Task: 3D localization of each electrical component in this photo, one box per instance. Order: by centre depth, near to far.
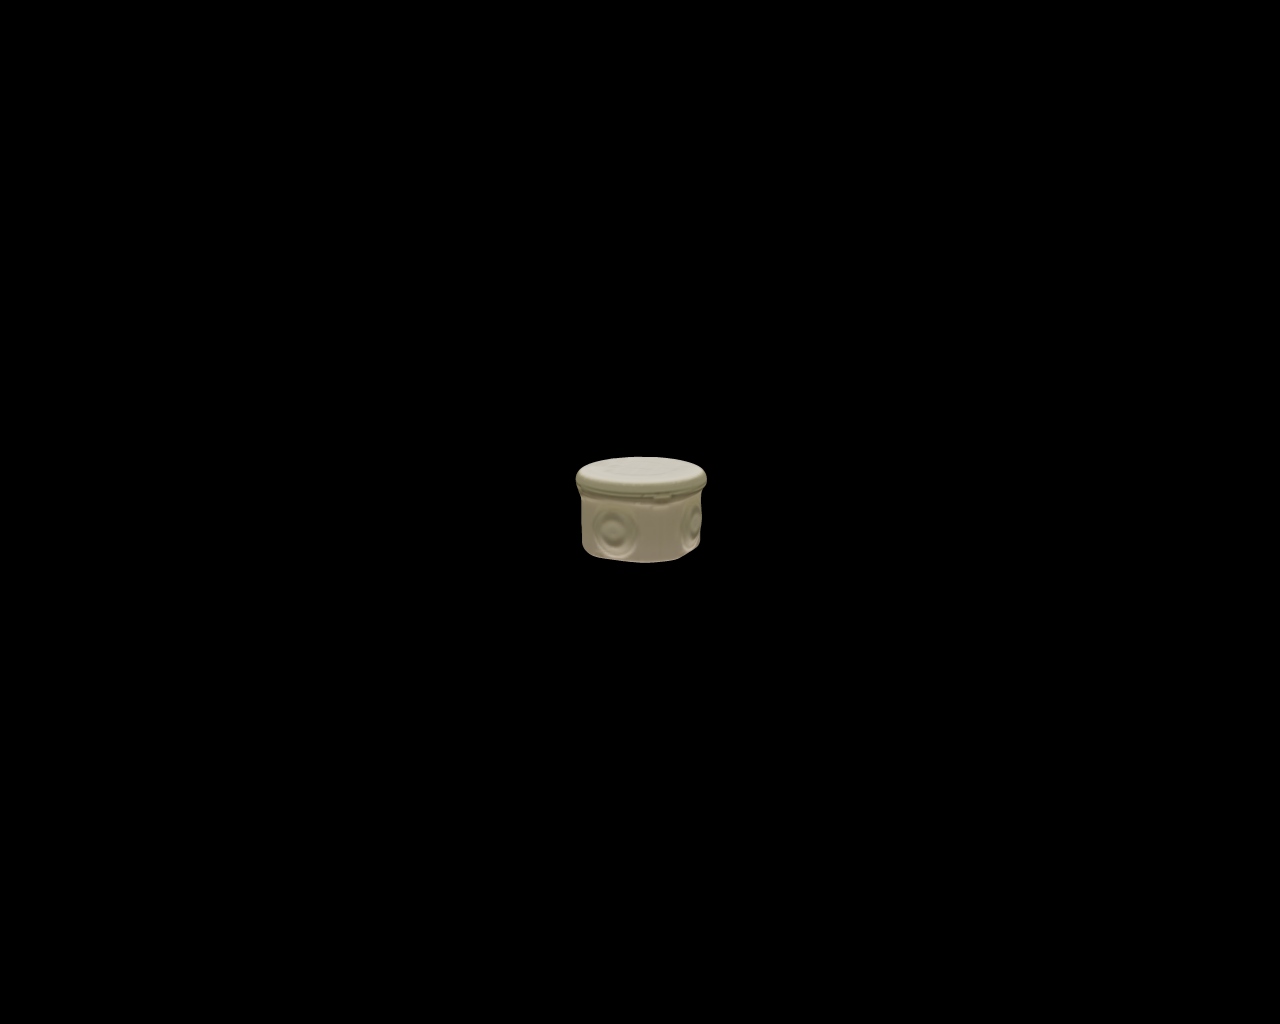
[{"bbox_3d":[0.001,-0.003,0.650,0.080,0.051,0.080,0,14,0],"label":"electrical component"}]
